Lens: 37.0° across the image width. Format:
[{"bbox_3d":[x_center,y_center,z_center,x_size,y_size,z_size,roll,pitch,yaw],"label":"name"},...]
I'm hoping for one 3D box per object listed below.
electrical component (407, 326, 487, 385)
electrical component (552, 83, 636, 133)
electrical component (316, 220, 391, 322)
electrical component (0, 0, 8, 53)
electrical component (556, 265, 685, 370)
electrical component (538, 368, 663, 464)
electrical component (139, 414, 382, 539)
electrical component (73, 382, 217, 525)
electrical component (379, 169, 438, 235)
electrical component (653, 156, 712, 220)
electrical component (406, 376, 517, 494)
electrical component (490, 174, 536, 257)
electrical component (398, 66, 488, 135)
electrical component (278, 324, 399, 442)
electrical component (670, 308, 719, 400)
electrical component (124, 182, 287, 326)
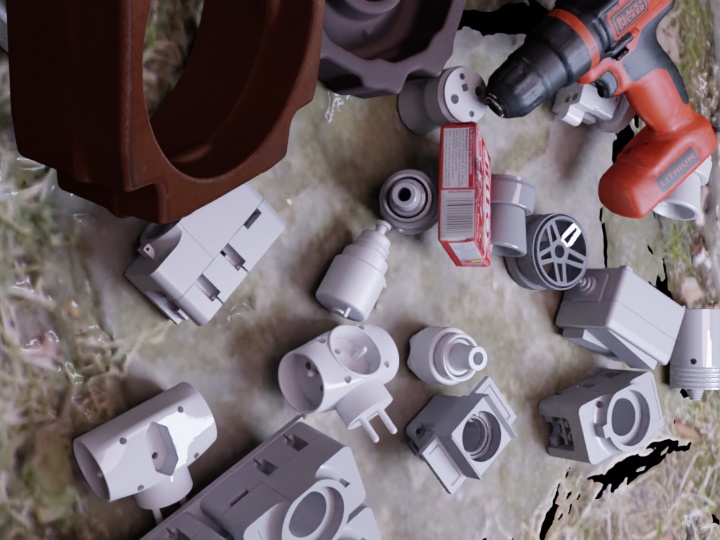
[{"bbox_3d":[0.067,0.063,0.790,0.043,0.062,0.043,1,89,-34],"label":"electrical component"},{"bbox_3d":[0.197,-0.143,0.891,0.055,0.048,0.066,23,77,-23],"label":"electrical component"},{"bbox_3d":[0.000,0.000,0.760,0.040,0.040,0.078,37,70,-27],"label":"electrical component"},{"bbox_3d":[-0.182,-0.152,0.619,0.065,0.077,0.047,46,66,-24],"label":"electrical component"},{"bbox_3d":[0.209,0.038,0.884,0.096,0.062,0.061,31,73,-29],"label":"electrical component"},{"bbox_3d":[0.201,0.119,0.882,0.089,0.056,0.050,-20,100,-32],"label":"electrical component"},{"bbox_3d":[-0.074,0.194,0.677,0.186,0.060,0.105,-36,126,-29],"label":"electrical component"},{"bbox_3d":[-0.128,0.122,0.671,0.077,0.043,0.079,-28,113,-31],"label":"electrical component"},{"bbox_3d":[0.035,-0.051,0.767,0.048,0.062,0.048,0,88,8],"label":"electrical component"},{"bbox_3d":[0.282,-0.077,0.946,0.045,0.045,0.055,26,75,-31],"label":"electrical component"},{"bbox_3d":[0.072,0.120,0.791,0.081,0.064,0.042,-44,110,-27],"label":"electrical component"},{"bbox_3d":[0.111,-0.042,0.831,0.045,0.045,0.055,16,80,-32],"label":"electrical component"},{"bbox_3d":[0.061,-0.125,0.794,0.045,0.055,0.045,1,89,-34],"label":"electrical component"},{"bbox_3d":[-0.004,0.081,0.731,0.077,0.044,0.079,-16,65,-47],"label":"electrical component"},{"bbox_3d":[0.297,0.075,0.954,0.043,0.043,0.081,1,89,-34],"label":"electrical component"},{"bbox_3d":[-0.101,-0.017,0.687,0.055,0.050,0.089,48,65,-24],"label":"electrical component"}]
